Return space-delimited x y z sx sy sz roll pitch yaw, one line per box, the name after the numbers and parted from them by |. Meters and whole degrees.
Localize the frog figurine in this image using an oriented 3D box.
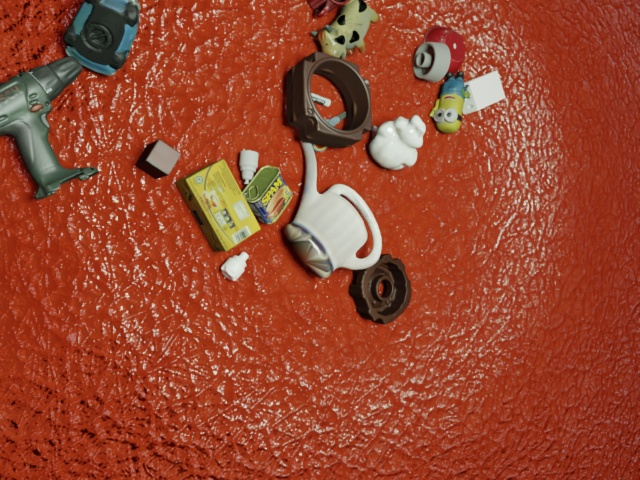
0.205 -0.246 1.313 0.124 0.159 0.136 -46 113 -25 | frog figurine

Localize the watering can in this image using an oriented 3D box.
0.004 -0.061 1.203 0.228 0.103 0.346 -41 96 -30 | watering can
